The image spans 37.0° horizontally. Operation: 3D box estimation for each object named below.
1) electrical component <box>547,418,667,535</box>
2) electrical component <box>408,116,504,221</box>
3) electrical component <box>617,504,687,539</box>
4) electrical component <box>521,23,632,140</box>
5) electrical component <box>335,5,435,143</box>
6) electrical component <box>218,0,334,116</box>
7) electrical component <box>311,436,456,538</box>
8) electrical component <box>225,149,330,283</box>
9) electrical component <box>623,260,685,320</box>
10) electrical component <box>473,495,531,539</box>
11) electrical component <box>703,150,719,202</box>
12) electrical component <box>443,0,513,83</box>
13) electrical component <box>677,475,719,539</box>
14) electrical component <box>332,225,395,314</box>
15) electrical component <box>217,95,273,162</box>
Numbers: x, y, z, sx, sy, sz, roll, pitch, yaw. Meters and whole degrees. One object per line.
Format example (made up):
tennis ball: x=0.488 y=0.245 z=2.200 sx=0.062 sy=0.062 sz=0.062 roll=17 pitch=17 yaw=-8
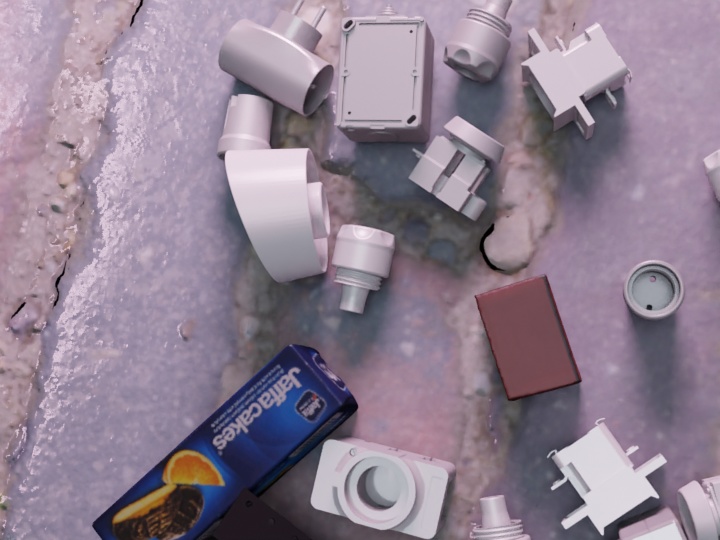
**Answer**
electrical component: x=0.166 y=0.140 z=0.734 sx=0.081 sy=0.042 sz=0.063 roll=-35 pitch=77 yaw=6
electrical component: x=0.072 y=-0.076 z=0.774 sx=0.066 sy=0.048 sz=0.055 roll=35 pitch=100 yaw=13
electrical component: x=0.179 y=0.193 z=0.705 sx=0.076 sy=0.083 sz=0.047 roll=-25 pitch=80 yaw=8
electrical component: x=0.154 y=-0.138 z=0.765 sx=0.064 sy=0.042 sz=0.081 roll=-31 pitch=80 yaw=4
electrical component: x=0.020 y=-0.142 z=0.783 sx=0.062 sy=0.061 sz=0.096 roll=2 pitch=85 yaw=12
electrical component: x=-0.054 y=-0.168 z=0.809 sx=0.077 sy=0.044 sz=0.079 roll=30 pitch=91 yaw=13
electrical component: x=0.017 y=0.152 z=0.757 sx=0.089 sy=0.056 sz=0.050 roll=12 pitch=87 yaw=13
electrical component: x=-0.056 y=-0.040 z=0.771 sx=0.064 sy=0.099 sz=0.099 roll=-7 pitch=83 yaw=5
electrical component: x=0.200 y=0.015 z=0.737 sx=0.040 sy=0.046 sz=0.040 roll=-1 pitch=84 yaw=12
electrical component: x=0.097 y=0.188 z=0.743 sx=0.043 sy=0.043 sz=0.062 roll=-11 pitch=81 yaw=11
electrical component: x=0.265 y=-0.056 z=0.732 sx=0.043 sy=0.043 sz=0.062 roll=-24 pitch=82 yaw=9
electrical component: x=0.090 y=-0.171 z=0.780 sx=0.043 sy=0.043 sz=0.062 roll=25 pitch=88 yaw=13
electrical component: x=0.245 y=0.160 z=0.715 sx=0.055 sy=0.048 sz=0.066 roll=-14 pitch=82 yaw=3
electrical component: x=0.000 y=0.000 z=0.782 sx=0.043 sy=0.043 sz=0.062 roll=12 pitch=88 yaw=13
electrical component: x=-0.085 y=-0.105 z=0.813 sx=0.040 sy=0.040 sz=0.046 roll=5 pitch=80 yaw=12
